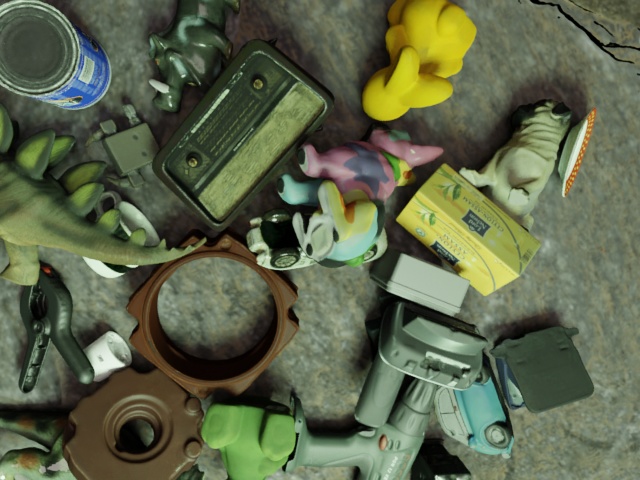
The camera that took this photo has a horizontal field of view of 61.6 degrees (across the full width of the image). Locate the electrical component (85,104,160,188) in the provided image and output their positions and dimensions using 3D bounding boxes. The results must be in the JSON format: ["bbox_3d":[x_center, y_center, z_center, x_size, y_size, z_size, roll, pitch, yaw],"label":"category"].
[{"bbox_3d":[-0.260,-0.120,0.719,0.078,0.045,0.102,-39,105,-30],"label":"electrical component"}]

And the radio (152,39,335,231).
[{"bbox_3d":[-0.100,-0.136,0.694,0.131,0.073,0.229,42,104,-8],"label":"radio"}]

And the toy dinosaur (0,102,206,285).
[{"bbox_3d":[-0.368,-0.048,0.653,0.472,0.105,0.198,27,90,7],"label":"toy dinosaur"}]

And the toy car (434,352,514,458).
[{"bbox_3d":[0.222,0.246,0.803,0.103,0.109,0.161,-22,88,16],"label":"toy car"}]

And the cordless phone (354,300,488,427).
[{"bbox_3d":[0.136,0.187,0.741,0.146,0.089,0.184,21,96,-10],"label":"cordless phone"}]

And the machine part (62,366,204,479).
[{"bbox_3d":[-0.241,0.254,0.705,0.179,0.056,0.179,12,52,-16],"label":"machine part"}]

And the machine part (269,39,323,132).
[{"bbox_3d":[-0.055,-0.201,0.736,0.084,0.039,0.138,-24,102,2],"label":"machine part"}]

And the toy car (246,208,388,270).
[{"bbox_3d":[-0.002,-0.002,0.735,0.202,0.056,0.073,-3,63,-22],"label":"toy car"}]

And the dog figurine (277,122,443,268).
[{"bbox_3d":[0.070,-0.067,0.703,0.219,0.108,0.191,-12,65,-29],"label":"dog figurine"}]

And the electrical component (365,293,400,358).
[{"bbox_3d":[0.106,0.134,0.797,0.075,0.048,0.119,-16,99,-5],"label":"electrical component"}]

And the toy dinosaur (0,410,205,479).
[{"bbox_3d":[-0.297,0.321,0.741,0.192,0.131,0.404,-43,93,-17],"label":"toy dinosaur"}]

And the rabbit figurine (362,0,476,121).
[{"bbox_3d":[0.126,-0.226,0.713,0.122,0.162,0.173,34,110,-23],"label":"rabbit figurine"}]

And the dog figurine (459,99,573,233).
[{"bbox_3d":[0.292,-0.091,0.778,0.121,0.172,0.190,35,63,21],"label":"dog figurine"}]

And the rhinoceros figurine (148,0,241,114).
[{"bbox_3d":[-0.165,-0.257,0.695,0.112,0.073,0.190,15,95,-10],"label":"rhinoceros figurine"}]

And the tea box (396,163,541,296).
[{"bbox_3d":[0.198,-0.012,0.735,0.170,0.098,0.068,40,65,8],"label":"tea box"}]

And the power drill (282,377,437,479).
[{"bbox_3d":[0.052,0.283,0.798,0.207,0.086,0.231,11,102,-16],"label":"power drill"}]

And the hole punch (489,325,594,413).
[{"bbox_3d":[0.335,0.199,0.827,0.142,0.092,0.116,-15,70,-3],"label":"hole punch"}]

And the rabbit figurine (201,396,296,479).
[{"bbox_3d":[-0.107,0.307,0.738,0.121,0.159,0.170,10,80,-5],"label":"rabbit figurine"}]

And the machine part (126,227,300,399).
[{"bbox_3d":[-0.144,0.099,0.741,0.201,0.087,0.201,43,90,-12],"label":"machine part"}]

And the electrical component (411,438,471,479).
[{"bbox_3d":[0.180,0.376,0.797,0.058,0.134,0.114,-1,96,-8],"label":"electrical component"}]
